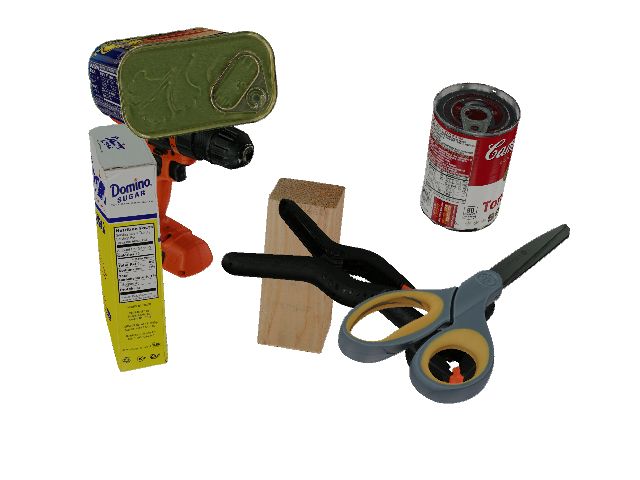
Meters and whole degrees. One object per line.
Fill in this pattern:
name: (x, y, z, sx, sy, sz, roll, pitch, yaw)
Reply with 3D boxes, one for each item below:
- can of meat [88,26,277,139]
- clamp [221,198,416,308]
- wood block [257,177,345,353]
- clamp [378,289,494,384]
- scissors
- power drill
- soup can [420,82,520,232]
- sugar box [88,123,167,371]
can of meat: (-0.091, -0.104, 0.684, 0.102, 0.057, 0.084, -13, 19, -23)
clamp: (0.003, 0.031, 1.190, 0.210, 0.036, 0.164, 28, 35, 18)
wood block: (-0.026, 0.032, 1.411, 0.090, 0.206, 0.090, 8, 23, 6)
clamp: (0.129, 0.094, 1.032, 0.120, 0.039, 0.171, -7, 31, -7)
scissors: (0.105, 0.041, 0.635, 0.201, 0.016, 0.096, -17, 43, -28)
power drill: (-0.147, -0.059, 1.113, 0.185, 0.188, 0.057, 26, 35, 30)
soup can: (0.118, -0.065, 0.857, 0.068, 0.102, 0.068, 2, 42, -2)
sugar box: (-0.153, 0.005, 0.846, 0.048, 0.176, 0.093, -10, 28, -15)
